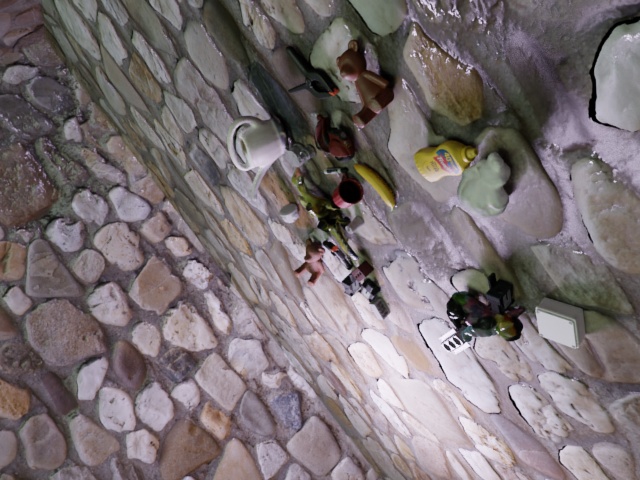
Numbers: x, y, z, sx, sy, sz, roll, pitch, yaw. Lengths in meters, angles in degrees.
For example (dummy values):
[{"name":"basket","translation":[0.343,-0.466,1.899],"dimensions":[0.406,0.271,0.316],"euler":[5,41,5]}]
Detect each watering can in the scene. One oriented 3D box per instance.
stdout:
[{"name":"watering can","translation":[-0.215,-0.318,1.910],"dimensions":[0.106,0.225,0.339],"euler":[50,162,47]}]

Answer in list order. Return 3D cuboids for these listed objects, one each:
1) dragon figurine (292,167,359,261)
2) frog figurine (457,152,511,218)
[{"name":"dragon figurine","translation":[0.006,-0.101,2.001],"dimensions":[0.403,0.123,0.246],"euler":[60,170,-27]},{"name":"frog figurine","translation":[0.411,-0.132,1.268],"dimensions":[0.139,0.123,0.156],"euler":[62,170,22]}]
